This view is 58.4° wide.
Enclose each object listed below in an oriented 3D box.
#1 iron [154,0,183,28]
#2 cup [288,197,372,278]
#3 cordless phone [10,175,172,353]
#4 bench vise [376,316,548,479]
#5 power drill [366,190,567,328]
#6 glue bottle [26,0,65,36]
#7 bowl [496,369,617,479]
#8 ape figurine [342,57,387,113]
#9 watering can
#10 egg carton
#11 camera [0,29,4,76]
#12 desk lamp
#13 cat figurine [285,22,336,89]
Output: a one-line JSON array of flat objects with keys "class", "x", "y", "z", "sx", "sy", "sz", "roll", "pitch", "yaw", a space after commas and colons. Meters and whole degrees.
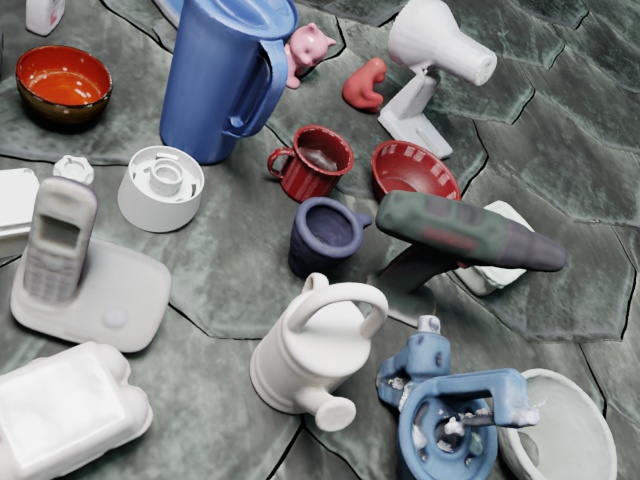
[{"class": "iron", "x": -0.188, "y": -0.423, "z": 0.936, "sx": 0.119, "sy": 0.141, "sz": 0.258, "roll": -23, "pitch": 69, "yaw": -39}, {"class": "cup", "x": 0.007, "y": 0.003, "z": 0.749, "sx": 0.118, "sy": 0.095, "sz": 0.091, "roll": -15, "pitch": 64, "yaw": -36}, {"class": "cordless phone", "x": -0.212, "y": 0.024, "z": 0.551, "sx": 0.148, "sy": 0.185, "sz": 0.094, "roll": 17, "pitch": 49, "yaw": -16}, {"class": "bench vise", "x": 0.132, "y": 0.165, "z": 0.608, "sx": 0.122, "sy": 0.219, "sz": 0.207, "roll": -3, "pitch": 57, "yaw": -30}, {"class": "power drill", "x": 0.160, "y": 0.029, "z": 0.735, "sx": 0.230, "sy": 0.208, "sz": 0.075, "roll": 23, "pitch": 48, "yaw": -11}, {"class": "glue bottle", "x": -0.368, "y": -0.367, "z": 0.773, "sx": 0.037, "sy": 0.173, "sz": 0.078, "roll": 16, "pitch": 50, "yaw": -17}, {"class": "bowl", "x": 0.282, "y": 0.253, "z": 0.722, "sx": 0.168, "sy": 0.074, "sz": 0.167, "roll": 15, "pitch": 50, "yaw": -18}, {"class": "ape figurine", "x": 0.087, "y": -0.279, "z": 1.010, "sx": 0.076, "sy": 0.092, "sz": 0.078, "roll": 14, "pitch": 50, "yaw": -19}, {"class": "watering can", "x": 0.005, "y": 0.110, "z": 0.599, "sx": 0.101, "sy": 0.194, "sz": 0.172, "roll": -10, "pitch": 61, "yaw": -33}, {"class": "egg carton", "x": -0.236, "y": 0.158, "z": 0.516, "sx": 0.151, "sy": 0.069, "sz": 0.107, "roll": -22, "pitch": 68, "yaw": -38}, {"class": "camera", "x": -0.452, "y": -0.229, "z": 0.672, "sx": 0.137, "sy": 0.100, "sz": 0.143, "roll": 4, "pitch": 54, "yaw": -26}, {"class": "desk lamp", "x": 0.191, "y": -0.275, "z": 0.980, "sx": 0.118, "sy": 0.213, "sz": 0.203, "roll": -24, "pitch": 69, "yaw": -39}, {"class": "cat figurine", "x": -0.043, "y": -0.324, "z": 0.955, "sx": 0.128, "sy": 0.117, "sz": 0.067, "roll": 21, "pitch": 49, "yaw": -13}]
